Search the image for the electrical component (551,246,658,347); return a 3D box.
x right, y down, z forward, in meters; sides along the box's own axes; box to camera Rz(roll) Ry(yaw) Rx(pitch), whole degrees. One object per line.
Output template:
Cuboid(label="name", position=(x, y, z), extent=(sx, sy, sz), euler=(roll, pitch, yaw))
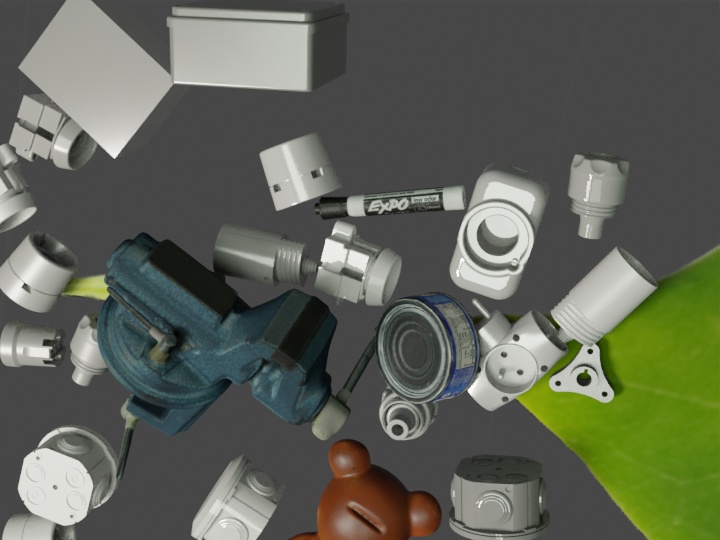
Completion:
Cuboid(label="electrical component", position=(0.182, 0.025, 0.819), extent=(0.043, 0.043, 0.081), euler=(43, 110, 0))

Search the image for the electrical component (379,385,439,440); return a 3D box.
Cuboid(label="electrical component", position=(0.036, 0.117, 0.868), extent=(0.048, 0.062, 0.048), euler=(3, 105, 12))

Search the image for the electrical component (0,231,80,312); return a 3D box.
Cuboid(label="electrical component", position=(-0.272, 0.000, 0.914), extent=(0.055, 0.055, 0.047), euler=(41, 106, 0))

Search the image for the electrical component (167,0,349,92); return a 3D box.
Cuboid(label="electrical component", position=(-0.072, -0.167, 0.794), extent=(0.109, 0.108, 0.056), euler=(5, 108, 12))

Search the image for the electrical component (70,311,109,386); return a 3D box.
Cuboid(label="electrical component", position=(-0.229, 0.070, 0.928), extent=(0.043, 0.043, 0.062), euler=(30, 110, 4))

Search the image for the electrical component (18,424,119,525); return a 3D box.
Cuboid(label="electrical component", position=(-0.260, 0.183, 0.961), extent=(0.080, 0.051, 0.080), euler=(3, 105, 12))

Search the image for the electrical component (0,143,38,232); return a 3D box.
Cuboid(label="electrical component", position=(-0.306, -0.065, 0.909), extent=(0.066, 0.048, 0.055), euler=(-34, 87, 19))

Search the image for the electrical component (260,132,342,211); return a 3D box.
Cuboid(label="electrical component", position=(-0.047, -0.078, 0.841), extent=(0.055, 0.055, 0.047), euler=(-18, 96, 17))

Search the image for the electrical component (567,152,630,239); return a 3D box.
Cuboid(label="electrical component", position=(0.176, -0.055, 0.800), extent=(0.043, 0.043, 0.062), euler=(9, 108, 11))

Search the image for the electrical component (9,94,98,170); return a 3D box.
Cuboid(label="electrical component", position=(-0.249, -0.113, 0.884), extent=(0.055, 0.048, 0.066), euler=(28, 109, 13))

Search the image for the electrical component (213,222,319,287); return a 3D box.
Cuboid(label="electrical component", position=(-0.073, -0.010, 0.870), extent=(0.081, 0.043, 0.043), euler=(12, 107, 10))

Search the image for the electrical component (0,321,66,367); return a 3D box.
Cuboid(label="electrical component", position=(-0.286, 0.066, 0.943), extent=(0.046, 0.040, 0.040), euler=(5, 106, 6))

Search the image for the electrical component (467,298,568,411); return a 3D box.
Cuboid(label="electrical component", position=(0.108, 0.058, 0.845), extent=(0.077, 0.044, 0.079), euler=(-42, 92, 19))

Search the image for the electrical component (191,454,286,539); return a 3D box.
Cuboid(label="electrical component", position=(-0.104, 0.201, 0.915), extent=(0.051, 0.080, 0.080), euler=(33, 109, -2))

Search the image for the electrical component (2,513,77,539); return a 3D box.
Cuboid(label="electrical component", position=(-0.292, 0.249, 0.985), extent=(0.047, 0.055, 0.055), euler=(-8, 103, 11))

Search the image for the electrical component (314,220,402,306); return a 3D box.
Cuboid(label="electrical component", position=(0.000, 0.000, 0.855), extent=(0.055, 0.048, 0.066), euler=(20, 110, 15))

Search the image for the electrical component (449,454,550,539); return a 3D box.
Cuboid(label="electrical component", position=(0.111, 0.182, 0.859), extent=(0.080, 0.080, 0.051), euler=(0, 99, 13))

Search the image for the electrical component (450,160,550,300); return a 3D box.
Cuboid(label="electrical component", position=(0.106, -0.030, 0.814), extent=(0.054, 0.059, 0.095), euler=(19, 108, 8))
